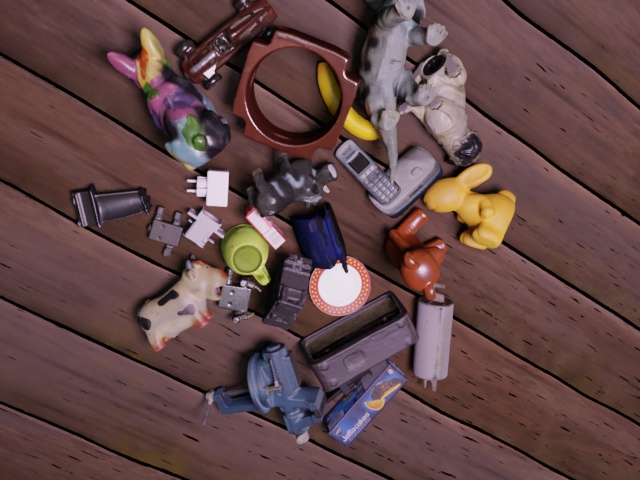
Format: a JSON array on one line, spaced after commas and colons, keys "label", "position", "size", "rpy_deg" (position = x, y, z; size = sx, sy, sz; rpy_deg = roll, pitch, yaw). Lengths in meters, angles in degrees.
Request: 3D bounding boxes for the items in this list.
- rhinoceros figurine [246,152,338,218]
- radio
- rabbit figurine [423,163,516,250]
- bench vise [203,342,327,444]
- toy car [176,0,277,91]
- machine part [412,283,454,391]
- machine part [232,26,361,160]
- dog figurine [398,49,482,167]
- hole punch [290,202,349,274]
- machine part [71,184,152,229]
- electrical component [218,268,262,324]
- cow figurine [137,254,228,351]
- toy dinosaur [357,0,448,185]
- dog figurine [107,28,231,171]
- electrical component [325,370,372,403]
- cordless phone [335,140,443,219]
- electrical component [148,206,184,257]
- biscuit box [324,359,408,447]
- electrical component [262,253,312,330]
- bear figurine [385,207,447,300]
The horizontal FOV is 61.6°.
[{"label": "rhinoceros figurine", "position": [-0.047, -0.106, 1.010], "size": [0.190, 0.073, 0.112], "rpy_deg": [-30, 69, -35]}, {"label": "radio", "position": [0.079, 0.204, 1.094], "size": [0.230, 0.131, 0.073], "rpy_deg": [-30, 107, -2]}, {"label": "rabbit figurine", "position": [0.300, -0.077, 1.086], "size": [0.173, 0.122, 0.162], "rpy_deg": [24, 96, 5]}, {"label": "bench vise", "position": [-0.114, 0.321, 1.099], "size": [0.241, 0.129, 0.223], "rpy_deg": [-13, 115, 14]}, {"label": "toy car", "position": [-0.166, -0.360, 0.973], "size": [0.202, 0.053, 0.089], "rpy_deg": [-38, 103, 1]}, {"label": "machine part", "position": [0.241, 0.208, 1.152], "size": [0.079, 0.079, 0.243], "rpy_deg": [-1, 102, -10]}, {"label": "machine part", "position": [-0.043, -0.263, 0.967], "size": [0.201, 0.087, 0.200], "rpy_deg": [20, 116, -5]}, {"label": "dog figurine", "position": [0.264, -0.256, 1.059], "size": [0.190, 0.121, 0.172], "rpy_deg": [33, 82, -37]}, {"label": "hole punch", "position": [-0.002, -0.003, 1.049], "size": [0.092, 0.116, 0.142], "rpy_deg": [-16, 104, 2]}, {"label": "machine part", "position": [-0.388, -0.066, 1.004], "size": [0.139, 0.039, 0.084], "rpy_deg": [-6, 98, -7]}, {"label": "electrical component", "position": [-0.164, 0.114, 1.077], "size": [0.078, 0.045, 0.102], "rpy_deg": [17, 99, -15]}, {"label": "cow figurine", "position": [-0.265, 0.114, 1.041], "size": [0.195, 0.085, 0.127], "rpy_deg": [-30, 101, 4]}, {"label": "toy dinosaur", "position": [0.124, -0.321, 0.979], "size": [0.131, 0.192, 0.404], "rpy_deg": [6, 112, -23]}, {"label": "dog figurine", "position": [-0.260, -0.244, 0.922], "size": [0.108, 0.192, 0.219], "rpy_deg": [-35, 121, 5]}, {"label": "electrical component", "position": [0.047, 0.288, 1.139], "size": [0.119, 0.075, 0.047], "rpy_deg": [-35, 106, 2]}, {"label": "cordless phone", "position": [0.133, -0.148, 1.059], "size": [0.146, 0.089, 0.184], "rpy_deg": [-44, 87, 8]}, {"label": "electrical component", "position": [-0.300, -0.015, 1.038], "size": [0.063, 0.021, 0.094], "rpy_deg": [16, 100, -13]}, {"label": "biscuit box", "position": [0.097, 0.348, 1.165], "size": [0.062, 0.059, 0.202], "rpy_deg": [40, 93, -15]}, {"label": "electrical component", "position": [-0.068, 0.106, 1.047], "size": [0.058, 0.115, 0.134], "rpy_deg": [20, 142, -12]}, {"label": "bear figurine", "position": [0.198, 0.025, 1.044], "size": [0.132, 0.196, 0.120], "rpy_deg": [-37, 103, -2]}]
